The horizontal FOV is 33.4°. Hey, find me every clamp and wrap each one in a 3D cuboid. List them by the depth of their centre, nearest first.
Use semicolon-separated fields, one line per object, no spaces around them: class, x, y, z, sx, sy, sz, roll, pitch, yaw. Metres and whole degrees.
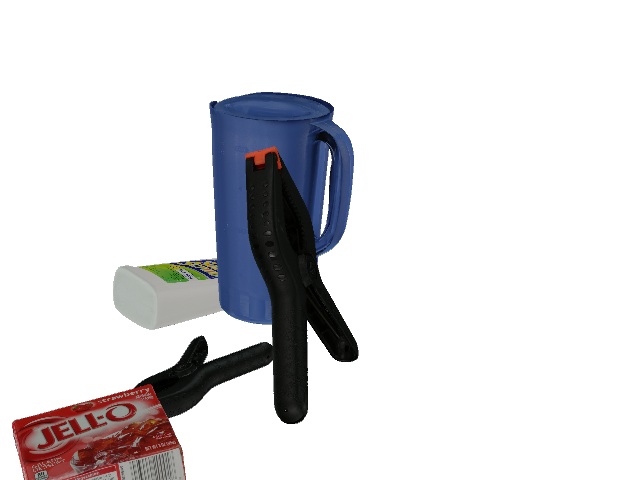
clamp;-0.019;0.029;0.868;0.036;0.210;0.164;-12;1;19
clamp;-0.130;0.146;1.121;0.120;0.039;0.171;-10;19;36

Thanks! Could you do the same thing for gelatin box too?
gelatin box;-0.132;0.124;0.632;0.089;0.030;0.073;-13;26;-18

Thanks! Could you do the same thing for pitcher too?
pitcher;-0.048;-0.034;1.164;0.145;0.243;0.149;-1;20;-8

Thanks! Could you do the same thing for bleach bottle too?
bleach bottle;-0.147;0.057;1.437;0.250;0.068;0.103;-11;26;-43
